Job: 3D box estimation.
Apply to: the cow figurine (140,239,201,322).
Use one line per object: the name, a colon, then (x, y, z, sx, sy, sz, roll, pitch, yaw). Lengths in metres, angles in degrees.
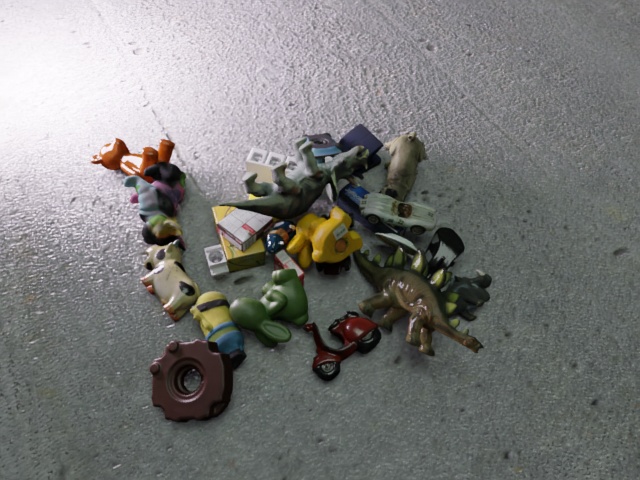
cow figurine: (-0.351, 0.083, 1.268, 0.127, 0.085, 0.195, -36, 63, -20)

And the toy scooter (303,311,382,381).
toy scooter: (0.040, 0.220, 1.219, 0.184, 0.075, 0.135, -32, 62, -20)

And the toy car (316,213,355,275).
toy car: (0.041, 0.008, 1.381, 0.089, 0.053, 0.202, -3, 54, 11)

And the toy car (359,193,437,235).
toy car: (0.199, -0.069, 1.374, 0.202, 0.056, 0.073, 14, 52, 1)

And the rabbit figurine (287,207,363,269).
rabbit figurine: (-0.003, -0.004, 1.319, 0.162, 0.121, 0.173, -47, 40, -7)

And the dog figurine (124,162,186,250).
dog figurine: (-0.388, -0.079, 1.370, 0.191, 0.108, 0.219, -32, 68, -28)

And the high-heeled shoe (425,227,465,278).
high-heeled shoe: (0.294, 0.061, 1.381, 0.086, 0.145, 0.249, 35, 29, 7)

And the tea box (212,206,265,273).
tea box: (-0.207, -0.010, 1.359, 0.098, 0.068, 0.170, -15, 57, -16)

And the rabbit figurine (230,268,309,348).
rabbit figurine: (-0.120, 0.164, 1.218, 0.170, 0.121, 0.159, -15, 78, -33)

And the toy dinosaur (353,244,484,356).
toy dinosaur: (0.192, 0.116, 1.247, 0.198, 0.105, 0.472, -52, 46, -6)

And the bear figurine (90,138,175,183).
bear figurine: (-0.511, -0.232, 1.455, 0.196, 0.131, 0.120, 27, 31, 8)

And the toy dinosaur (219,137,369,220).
toy dinosaur: (-0.060, -0.125, 1.336, 0.405, 0.192, 0.131, -38, 25, -24)

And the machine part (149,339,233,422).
machine part: (-0.265, 0.289, 1.108, 0.179, 0.056, 0.179, -3, 74, 10)

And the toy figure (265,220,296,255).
toy figure: (-0.102, -0.008, 1.339, 0.058, 0.064, 0.154, 30, 23, 5)

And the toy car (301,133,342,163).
toy car: (-0.001, -0.236, 1.519, 0.109, 0.102, 0.162, -8, 31, -12)

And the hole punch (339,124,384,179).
hole punch: (0.113, -0.261, 1.562, 0.116, 0.092, 0.142, -33, 67, -21)

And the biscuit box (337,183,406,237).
biscuit box: (0.139, -0.074, 1.444, 0.203, 0.062, 0.059, 38, 58, 19)

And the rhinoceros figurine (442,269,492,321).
rhinoceros figurine: (0.344, 0.140, 1.313, 0.190, 0.073, 0.112, -22, 49, -18)

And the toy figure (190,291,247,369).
toy figure: (-0.221, 0.197, 1.202, 0.089, 0.082, 0.180, -26, 59, -23)

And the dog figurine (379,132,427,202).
dog figurine: (0.222, -0.182, 1.470, 0.121, 0.172, 0.190, 8, 46, 13)
